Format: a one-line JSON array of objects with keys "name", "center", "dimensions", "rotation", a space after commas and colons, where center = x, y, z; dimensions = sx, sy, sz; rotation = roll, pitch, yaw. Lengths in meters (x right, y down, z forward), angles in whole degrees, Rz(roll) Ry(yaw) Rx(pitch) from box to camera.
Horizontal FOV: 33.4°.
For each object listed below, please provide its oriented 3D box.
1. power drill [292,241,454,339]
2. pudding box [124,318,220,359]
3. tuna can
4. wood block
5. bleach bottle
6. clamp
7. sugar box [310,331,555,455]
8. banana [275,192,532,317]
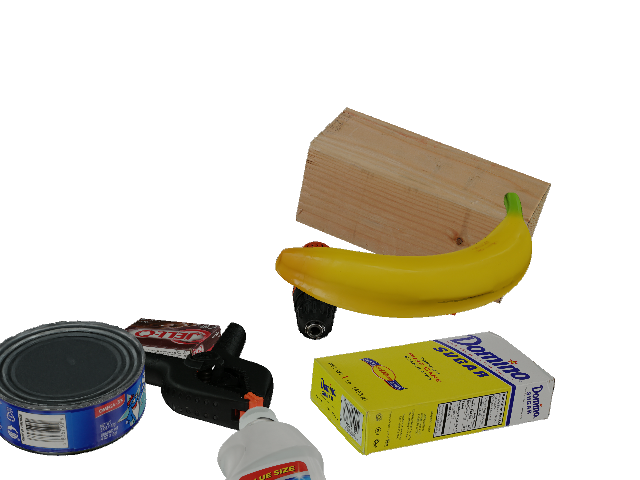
[{"name": "power drill", "center": [0.061, 0.054, 1.234], "dimensions": [0.187, 0.057, 0.184], "rotation": [-1, 28, 1]}, {"name": "pudding box", "center": [-0.189, 0.128, 1.297], "dimensions": [0.114, 0.039, 0.090], "rotation": [2, 13, 17]}, {"name": "tuna can", "center": [-0.139, 0.080, 0.587], "dimensions": [0.086, 0.034, 0.086], "rotation": [1, 27, -1]}, {"name": "wood block", "center": [0.092, -0.035, 0.987], "dimensions": [0.206, 0.091, 0.090], "rotation": [23, 37, 14]}, {"name": "bleach bottle", "center": [-0.036, 0.205, 0.723], "dimensions": [0.102, 0.068, 0.251], "rotation": [-7, 32, -7]}, {"name": "clamp", "center": [-0.095, 0.114, 0.925], "dimensions": [0.164, 0.036, 0.210], "rotation": [-9, 17, -36]}, {"name": "sugar box", "center": [0.091, 0.119, 0.864], "dimensions": [0.176, 0.048, 0.093], "rotation": [-9, 26, -25]}, {"name": "banana", "center": [0.067, 0.017, 0.661], "dimensions": [0.197, 0.037, 0.070], "rotation": [-13, 47, -34]}]
